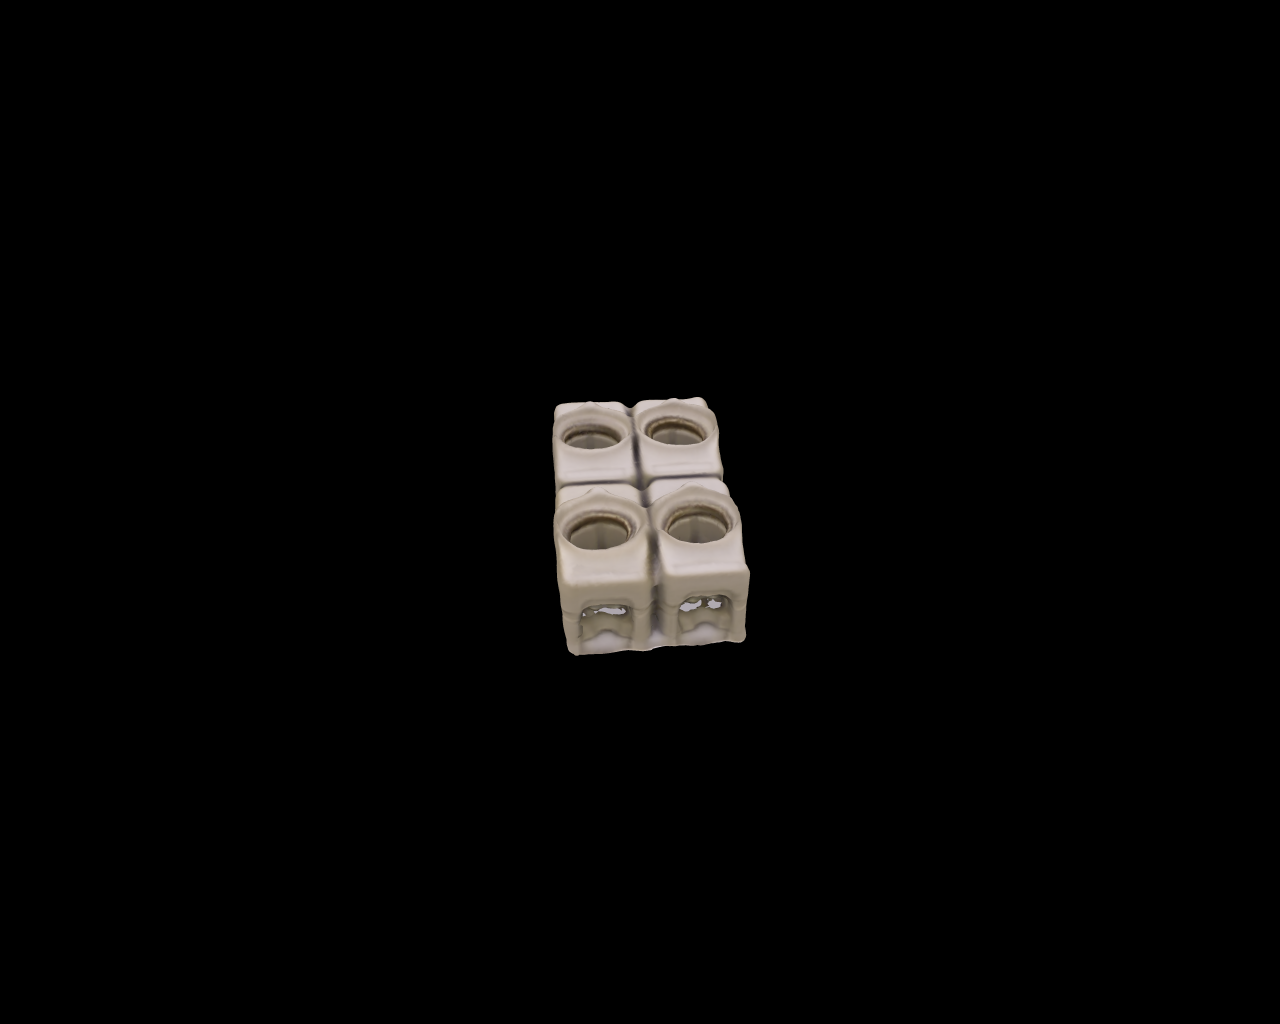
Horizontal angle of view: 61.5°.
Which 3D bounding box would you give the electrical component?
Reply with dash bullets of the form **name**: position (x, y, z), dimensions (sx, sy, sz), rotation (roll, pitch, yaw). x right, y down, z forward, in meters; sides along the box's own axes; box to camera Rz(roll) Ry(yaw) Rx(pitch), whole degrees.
- **electrical component**: position (0.001, -0.003, 0.650), dimensions (0.105, 0.060, 0.186), rotation (-3, 37, -4)
